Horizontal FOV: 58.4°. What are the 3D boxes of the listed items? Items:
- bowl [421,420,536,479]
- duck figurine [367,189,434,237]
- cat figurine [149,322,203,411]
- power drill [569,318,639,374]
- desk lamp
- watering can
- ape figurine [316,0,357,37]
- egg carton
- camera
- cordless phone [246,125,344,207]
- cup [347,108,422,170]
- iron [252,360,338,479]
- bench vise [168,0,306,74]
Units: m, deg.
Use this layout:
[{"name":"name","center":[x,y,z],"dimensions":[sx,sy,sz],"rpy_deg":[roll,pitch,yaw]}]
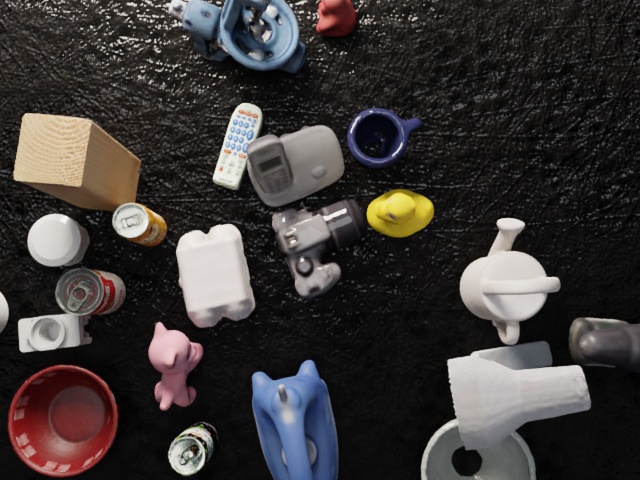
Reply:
[{"name":"bowl","center":[0.227,0.341,0.853],"dimensions":[0.167,0.074,0.167],"rpy_deg":[0,84,-1]},{"name":"duck figurine","center":[0.128,-0.046,0.887],"dimensions":[0.104,0.086,0.077],"rpy_deg":[-4,84,-1]},{"name":"cat figurine","center":[-0.218,0.187,0.842],"dimensions":[0.067,0.117,0.128],"rpy_deg":[7,84,0]},{"name":"power drill","center":[0.441,0.151,0.808],"dimensions":[0.229,0.208,0.076],"rpy_deg":[3,84,0]},{"name":"desk lamp","center":[0.264,0.206,0.798],"dimensions":[0.203,0.213,0.118],"rpy_deg":[-11,84,-2]},{"name":"watering can","center":[0.271,0.059,0.823],"dimensions":[0.101,0.194,0.173],"rpy_deg":[-22,84,-3]},{"name":"ape figurine","center":[0.023,-0.371,0.918],"dimensions":[0.076,0.092,0.078],"rpy_deg":[37,85,3]},{"name":"egg carton","center":[-0.162,0.055,0.881],"dimensions":[0.107,0.069,0.150],"rpy_deg":[-13,84,-2]},{"name":"camera","center":[0.008,0.003,0.873],"dimensions":[0.137,0.101,0.143],"rpy_deg":[-22,84,-3]},{"name":"cordless phone","center":[-0.038,-0.122,0.844],"dimensions":[0.147,0.185,0.094],"rpy_deg":[-26,84,-3]},{"name":"cup","center":[0.098,-0.153,0.894],"dimensions":[0.118,0.095,0.092],"rpy_deg":[-22,84,-3]},{"name":"iron","center":[-0.027,0.312,0.819],"dimensions":[0.118,0.141,0.258],"rpy_deg":[-14,84,-2]},{"name":"bench vise","center":[-0.127,-0.317,0.846],"dimensions":[0.207,0.219,0.121],"rpy_deg":[-2,84,-1]}]
